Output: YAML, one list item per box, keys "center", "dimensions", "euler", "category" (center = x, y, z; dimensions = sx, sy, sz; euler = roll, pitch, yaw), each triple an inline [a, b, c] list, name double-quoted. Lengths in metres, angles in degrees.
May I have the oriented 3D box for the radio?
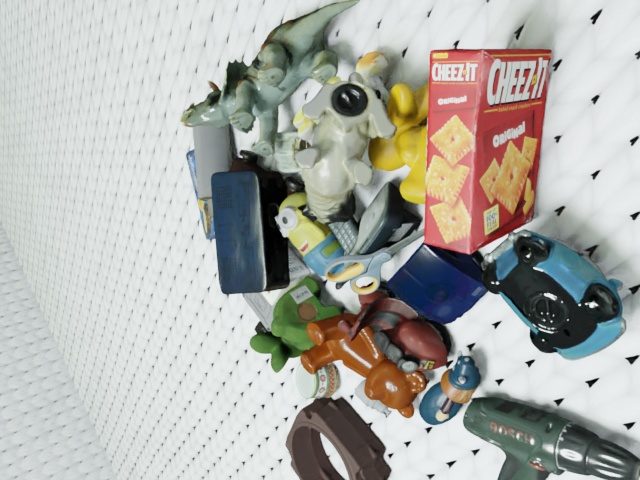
- center: [-0.128, -0.015, 0.994]
  dimensions: [0.131, 0.073, 0.229]
  euler: [-3, 93, 39]
  category: "radio"

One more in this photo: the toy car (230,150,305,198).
- center: [-0.101, -0.103, 1.041]
  dimensions: [0.202, 0.053, 0.089]
  euler: [31, 110, 32]
  category: "toy car"

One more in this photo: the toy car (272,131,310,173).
- center: [-0.021, -0.153, 0.932]
  dimensions: [0.202, 0.056, 0.073]
  euler: [10, 110, 46]
  category: "toy car"

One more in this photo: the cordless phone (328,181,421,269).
- center: [0.059, -0.055, 0.860]
  dimensions: [0.184, 0.089, 0.146]
  euler: [57, 138, 25]
  category: "cordless phone"

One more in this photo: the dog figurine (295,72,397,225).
- center: [0.026, -0.121, 0.764]
  dimensions: [0.121, 0.172, 0.190]
  euler: [26, 166, 2]
  category: "dog figurine"

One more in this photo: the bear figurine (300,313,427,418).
- center: [0.074, 0.218, 0.905]
  dimensions: [0.196, 0.132, 0.120]
  euler: [49, 141, 34]
  category: "bear figurine"

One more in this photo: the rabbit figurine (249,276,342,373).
- center: [-0.045, 0.183, 1.025]
  dimensions: [0.121, 0.159, 0.170]
  euler: [41, 146, 19]
  category: "rabbit figurine"

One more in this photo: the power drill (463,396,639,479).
- center: [0.297, 0.327, 0.725]
  dimensions: [0.232, 0.086, 0.207]
  euler: [18, 120, 46]
  category: "power drill"

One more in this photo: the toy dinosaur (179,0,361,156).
- center: [-0.071, -0.285, 0.895]
  dimensions: [0.405, 0.131, 0.192]
  euler: [-35, 48, 35]
  category: "toy dinosaur"

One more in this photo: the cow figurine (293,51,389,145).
- center: [0.048, -0.195, 0.802]
  dimensions: [0.167, 0.098, 0.068]
  euler: [-42, 36, 9]
  category: "cow figurine"

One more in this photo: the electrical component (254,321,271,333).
- center: [-0.099, 0.206, 1.139]
  dimensions: [0.102, 0.078, 0.045]
  euler: [43, 112, 30]
  category: "electrical component"

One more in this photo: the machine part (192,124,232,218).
- center: [-0.221, -0.168, 1.117]
  dimensions: [0.079, 0.079, 0.243]
  euler: [-8, 86, 49]
  category: "machine part"

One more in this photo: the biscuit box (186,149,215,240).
- center: [-0.237, -0.105, 1.188]
  dimensions: [0.059, 0.063, 0.202]
  euler: [-9, 96, 48]
  category: "biscuit box"

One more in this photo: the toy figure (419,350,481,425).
- center: [0.200, 0.225, 0.813]
  dimensions: [0.154, 0.058, 0.064]
  euler: [114, 146, -42]
  category: "toy figure"

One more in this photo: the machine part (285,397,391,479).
- center: [0.027, 0.429, 1.059]
  dimensions: [0.201, 0.087, 0.201]
  euler: [45, 131, 30]
  category: "machine part"

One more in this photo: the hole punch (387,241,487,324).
- center: [0.173, 0.056, 0.767]
  dimensions: [0.116, 0.092, 0.142]
  euler: [51, 131, 19]
  category: "hole punch"

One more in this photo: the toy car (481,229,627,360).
- center: [0.277, 0.052, 0.632]
  dimensions: [0.162, 0.103, 0.109]
  euler: [46, 135, 13]
  category: "toy car"

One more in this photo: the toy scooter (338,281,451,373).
- center: [0.106, 0.141, 0.832]
  dimensions: [0.184, 0.135, 0.075]
  euler: [42, 129, 29]
  category: "toy scooter"

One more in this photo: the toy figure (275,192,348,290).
- center: [-0.004, -0.001, 0.940]
  dimensions: [0.180, 0.089, 0.082]
  euler: [47, 122, -1]
  category: "toy figure"

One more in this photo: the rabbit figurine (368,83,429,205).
- center: [0.127, -0.130, 0.729]
  dimensions: [0.173, 0.122, 0.162]
  euler: [21, 120, 54]
  category: "rabbit figurine"
